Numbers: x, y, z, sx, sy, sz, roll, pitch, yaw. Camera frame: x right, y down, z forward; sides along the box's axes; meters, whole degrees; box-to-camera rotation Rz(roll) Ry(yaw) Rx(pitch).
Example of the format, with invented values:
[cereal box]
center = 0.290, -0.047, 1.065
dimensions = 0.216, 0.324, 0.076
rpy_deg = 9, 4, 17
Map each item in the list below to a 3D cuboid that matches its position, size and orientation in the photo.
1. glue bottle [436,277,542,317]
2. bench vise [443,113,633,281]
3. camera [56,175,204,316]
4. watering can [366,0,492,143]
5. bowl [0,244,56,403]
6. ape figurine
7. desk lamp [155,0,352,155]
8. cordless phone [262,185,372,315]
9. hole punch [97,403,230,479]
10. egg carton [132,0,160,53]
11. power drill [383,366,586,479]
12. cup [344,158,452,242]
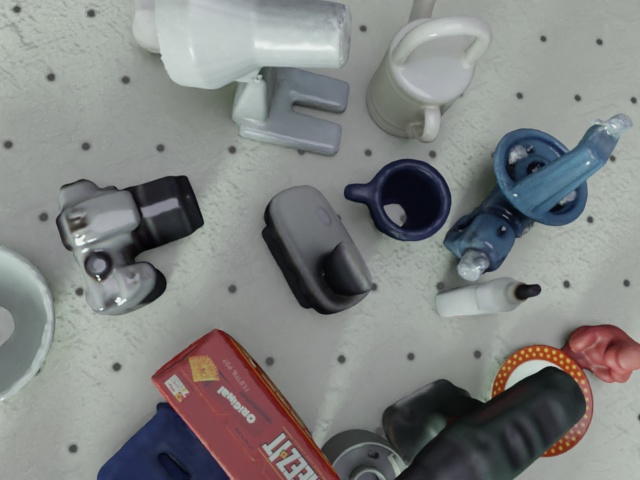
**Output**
[glue bottle]
center = 0.187, 0.061, 0.614
dimensions = 0.078, 0.173, 0.037
rpy_deg = -9, 82, -10
[bench vise]
center = 0.236, -0.041, 0.615
dimensions = 0.121, 0.219, 0.207
rpy_deg = 22, 78, -4
[camera]
center = -0.191, -0.007, 0.604
dimensions = 0.137, 0.100, 0.143
rpy_deg = -20, 84, -11
[watering can]
center = 0.117, -0.201, 0.636
dimensions = 0.101, 0.194, 0.173
rpy_deg = -22, 84, -11
[bowl]
center = -0.345, 0.086, 0.578
dimensions = 0.167, 0.074, 0.167
rpy_deg = 1, 80, -9
[ape figurine]
center = 0.340, 0.132, 0.668
dimensions = 0.076, 0.092, 0.078
rpy_deg = -26, 85, -12
[desk lamp]
center = -0.055, -0.188, 0.598
dimensions = 0.203, 0.213, 0.118
rpy_deg = 11, 79, -7
[cordless phone]
center = 0.005, 0.002, 0.590
dimensions = 0.094, 0.185, 0.147
rpy_deg = -33, 87, -12
[hole punch]
center = -0.152, 0.230, 0.575
dimensions = 0.108, 0.091, 0.101
rpy_deg = 44, 77, 1
[egg carton]
center = -0.163, -0.289, 0.671
dimensions = 0.107, 0.069, 0.150
rpy_deg = 0, 81, -9
[power drill]
center = 0.135, 0.197, 0.565
dimensions = 0.230, 0.208, 0.075
rpy_deg = -26, 85, -12
[cup]
center = 0.079, -0.039, 0.654
dimensions = 0.118, 0.095, 0.092
rpy_deg = 7, 80, -7
